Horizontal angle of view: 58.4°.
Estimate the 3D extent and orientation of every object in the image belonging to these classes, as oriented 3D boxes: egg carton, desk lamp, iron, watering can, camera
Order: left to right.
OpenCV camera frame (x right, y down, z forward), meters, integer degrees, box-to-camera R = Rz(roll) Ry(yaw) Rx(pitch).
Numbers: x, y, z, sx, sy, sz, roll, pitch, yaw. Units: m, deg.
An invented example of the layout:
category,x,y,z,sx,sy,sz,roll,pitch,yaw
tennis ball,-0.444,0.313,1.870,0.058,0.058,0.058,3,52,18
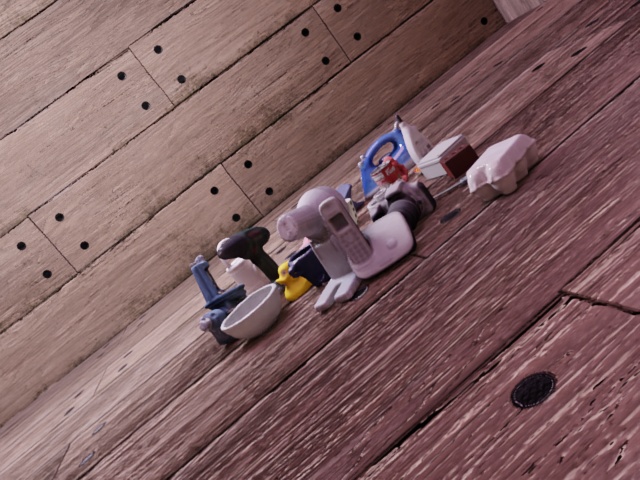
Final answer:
category,x,y,z,sx,sy,sz,roll,pitch,yaw
watering can,-0.233,0.073,1.754,0.172,0.194,0.101,-32,13,25
desk lamp,0.007,0.006,1.224,0.117,0.214,0.203,-30,14,34
iron,0.207,-0.262,1.861,0.258,0.141,0.118,-40,12,-11
camera,0.172,-0.063,1.282,0.143,0.101,0.137,-31,13,30
egg carton,0.354,-0.142,1.111,0.150,0.069,0.107,-45,13,-32

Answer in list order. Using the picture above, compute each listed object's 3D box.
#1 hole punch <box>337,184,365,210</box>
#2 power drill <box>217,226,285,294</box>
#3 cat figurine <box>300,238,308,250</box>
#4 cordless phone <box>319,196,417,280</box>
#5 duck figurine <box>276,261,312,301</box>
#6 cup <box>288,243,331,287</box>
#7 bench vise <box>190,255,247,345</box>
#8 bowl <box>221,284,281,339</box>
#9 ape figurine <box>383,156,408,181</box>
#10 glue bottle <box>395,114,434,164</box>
category,x,y,z,sx,sy,sz,roll,pitch,yaw
hole punch,0.072,-0.119,1.839,0.101,0.091,0.108,-42,12,-20
power drill,-0.170,0.059,1.577,0.075,0.208,0.230,-32,13,25
cat figurine,0.013,0.005,1.457,0.128,0.118,0.067,-38,11,-2
cordless phone,0.094,-0.025,1.153,0.147,0.185,0.094,-34,12,18
duck figurine,-0.064,0.091,1.439,0.105,0.086,0.077,-43,12,-24
cup,-0.021,0.071,1.359,0.091,0.095,0.118,-28,15,41
bench vise,-0.266,0.147,1.495,0.121,0.220,0.207,-36,12,9
bowl,-0.150,0.183,1.363,0.167,0.075,0.167,-36,11,9
ape figurine,0.225,-0.212,1.736,0.078,0.092,0.076,-43,13,-25
glue bottle,0.282,-0.312,1.745,0.078,0.173,0.037,-43,13,-25
